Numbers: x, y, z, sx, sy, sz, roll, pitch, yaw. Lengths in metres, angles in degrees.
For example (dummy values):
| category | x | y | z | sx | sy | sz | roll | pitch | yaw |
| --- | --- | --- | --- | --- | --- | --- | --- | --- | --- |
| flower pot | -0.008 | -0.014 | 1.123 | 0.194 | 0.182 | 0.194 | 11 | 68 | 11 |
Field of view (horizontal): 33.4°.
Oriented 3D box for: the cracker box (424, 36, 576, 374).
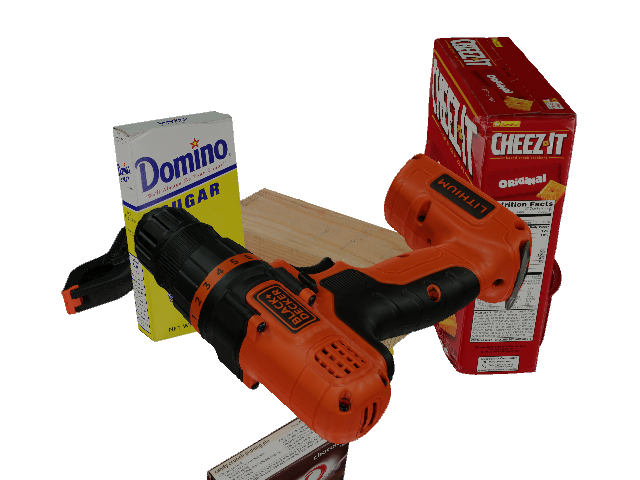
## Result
| category | x | y | z | sx | sy | sz | roll | pitch | yaw |
| --- | --- | --- | --- | --- | --- | --- | --- | --- | --- |
| cracker box | 0.124 | -0.029 | 0.822 | 0.072 | 0.214 | 0.164 | -2 | 29 | -8 |

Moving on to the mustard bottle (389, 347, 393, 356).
| category | x | y | z | sx | sy | sz | roll | pitch | yaw |
| --- | --- | --- | --- | --- | --- | --- | --- | --- | --- |
| mustard bottle | 0.051 | 0.085 | 1.447 | 0.096 | 0.192 | 0.058 | -4 | 21 | -7 |

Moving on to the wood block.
| category | x | y | z | sx | sy | sz | roll | pitch | yaw |
| --- | --- | --- | --- | --- | --- | --- | --- | --- | --- |
| wood block | -0.001 | 0.027 | 1.078 | 0.206 | 0.091 | 0.090 | 20 | 33 | 30 |

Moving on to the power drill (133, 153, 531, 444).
| category | x | y | z | sx | sy | sz | roll | pitch | yaw |
| --- | --- | --- | --- | --- | --- | --- | --- | --- | --- |
| power drill | 0.012 | 0.014 | 0.602 | 0.187 | 0.057 | 0.185 | -27 | 52 | -33 |

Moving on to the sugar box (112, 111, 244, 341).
| category | x | y | z | sx | sy | sz | roll | pitch | yaw |
| --- | --- | --- | --- | --- | --- | --- | --- | --- | --- |
| sugar box | -0.113 | -0.013 | 0.885 | 0.093 | 0.176 | 0.048 | -13 | 20 | -26 |

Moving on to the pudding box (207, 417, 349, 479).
| category | x | y | z | sx | sy | sz | roll | pitch | yaw |
| --- | --- | --- | --- | --- | --- | --- | --- | --- | --- |
| pudding box | -0.032 | 0.184 | 0.817 | 0.113 | 0.090 | 0.039 | -29 | 56 | -28 |

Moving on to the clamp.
| category | x | y | z | sx | sy | sz | roll | pitch | yaw |
| --- | --- | --- | --- | --- | --- | --- | --- | --- | --- |
| clamp | -0.211 | 0.029 | 1.177 | 0.120 | 0.039 | 0.171 | -4 | 28 | 30 |

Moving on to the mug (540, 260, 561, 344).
| category | x | y | z | sx | sy | sz | roll | pitch | yaw |
| --- | --- | --- | --- | --- | --- | --- | --- | --- | --- |
| mug | 0.167 | 0.050 | 0.997 | 0.093 | 0.081 | 0.117 | -12 | 41 | -13 |
